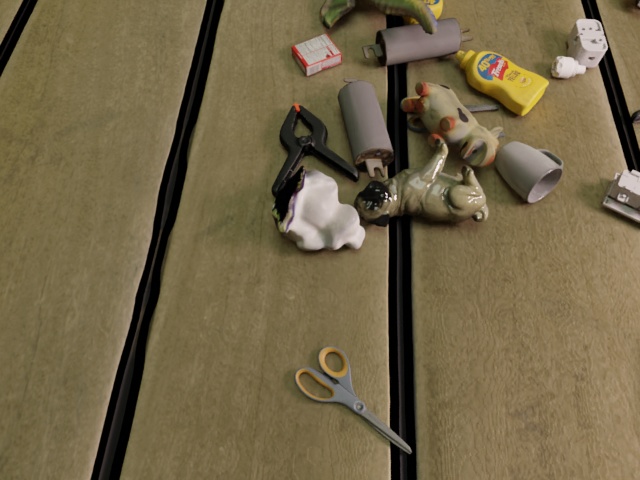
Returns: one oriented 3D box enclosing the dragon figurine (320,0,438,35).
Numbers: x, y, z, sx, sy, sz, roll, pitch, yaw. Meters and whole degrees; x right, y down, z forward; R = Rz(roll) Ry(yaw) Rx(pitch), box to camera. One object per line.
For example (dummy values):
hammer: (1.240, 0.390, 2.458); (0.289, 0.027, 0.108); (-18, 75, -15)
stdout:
dragon figurine: (0.113, -0.535, 1.138); (0.241, 0.420, 0.120); (-22, -40, 25)

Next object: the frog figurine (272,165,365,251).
frog figurine: (0.003, -0.045, 0.900); (0.158, 0.140, 0.121); (22, -23, -29)
